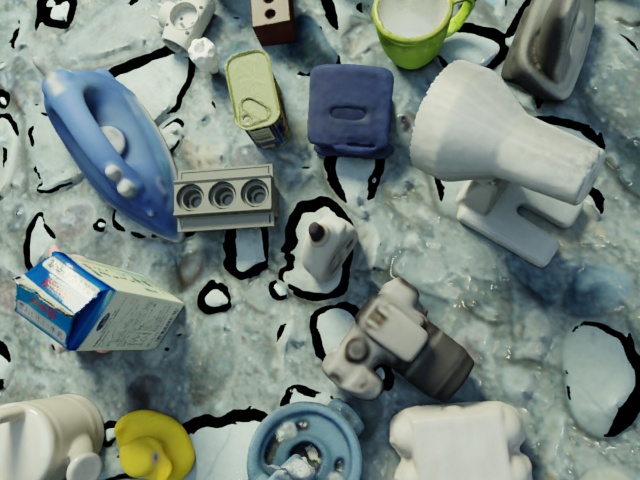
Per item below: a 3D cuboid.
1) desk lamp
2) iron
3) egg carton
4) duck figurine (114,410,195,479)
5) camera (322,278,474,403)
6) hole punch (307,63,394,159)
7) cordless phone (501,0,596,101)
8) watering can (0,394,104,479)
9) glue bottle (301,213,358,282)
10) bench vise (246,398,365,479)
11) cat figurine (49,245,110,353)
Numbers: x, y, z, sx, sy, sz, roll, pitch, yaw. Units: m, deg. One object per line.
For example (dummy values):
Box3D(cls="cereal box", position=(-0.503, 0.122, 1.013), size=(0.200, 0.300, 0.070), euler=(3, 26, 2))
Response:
Box3D(cls="desk lamp", position=(0.201, -0.078, 0.614), size=(0.203, 0.213, 0.118), euler=(32, 85, 12))
Box3D(cls="iron", position=(-0.261, -0.112, 0.714), size=(0.118, 0.141, 0.258), euler=(-36, 78, 0))
Box3D(cls="egg carton", position=(0.155, 0.236, 0.637), size=(0.150, 0.069, 0.107), euler=(-8, 79, 6))
Box3D(cls="duck figurine", position=(-0.205, 0.247, 0.671), size=(0.104, 0.086, 0.077), euler=(36, 86, 12))
Box3D(cls="camera", position=(0.093, 0.132, 0.647), size=(0.136, 0.101, 0.143), euler=(37, 86, 12))
Box3D(cls="hole punch", position=(0.040, -0.157, 0.711), size=(0.108, 0.091, 0.101), euler=(5, 80, 8))
Box3D(cls="cordless phone", position=(0.279, -0.257, 0.651), size=(0.094, 0.185, 0.148), euler=(16, 82, 10))
Box3D(cls="watering can", position=(-0.324, 0.229, 0.634), size=(0.172, 0.194, 0.101), euler=(-10, 79, 5))
Box3D(cls="glue bottle", position=(0.006, 0.002, 0.644), size=(0.037, 0.173, 0.078), euler=(36, 86, 12))
Box3D(cls="bench vise", position=(-0.035, 0.261, 0.579), size=(0.121, 0.220, 0.207), euler=(26, 84, 11))
Box3D(cls="cat figurine", position=(-0.297, 0.073, 0.698), size=(0.067, 0.118, 0.128), euler=(0, 80, 7))
